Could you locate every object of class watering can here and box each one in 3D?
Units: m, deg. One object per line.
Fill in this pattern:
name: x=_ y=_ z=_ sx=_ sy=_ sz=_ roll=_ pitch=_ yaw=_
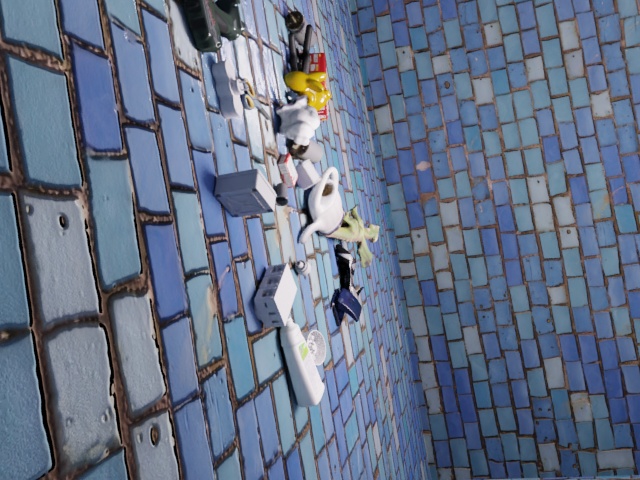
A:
watering can: x=0.005 y=-0.091 z=1.799 sx=0.104 sy=0.355 sz=0.219 roll=9 pitch=-31 yaw=20

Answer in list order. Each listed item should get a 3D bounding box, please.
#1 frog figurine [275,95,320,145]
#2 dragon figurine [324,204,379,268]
frog figurine: x=-0.062 y=-0.363 z=1.648 sx=0.138 sy=0.162 sz=0.120 roll=-17 pitch=-21 yaw=-17
dragon figurine: x=0.144 y=0.000 z=2.069 sx=0.121 sy=0.242 sz=0.417 roll=-30 pitch=5 yaw=33
